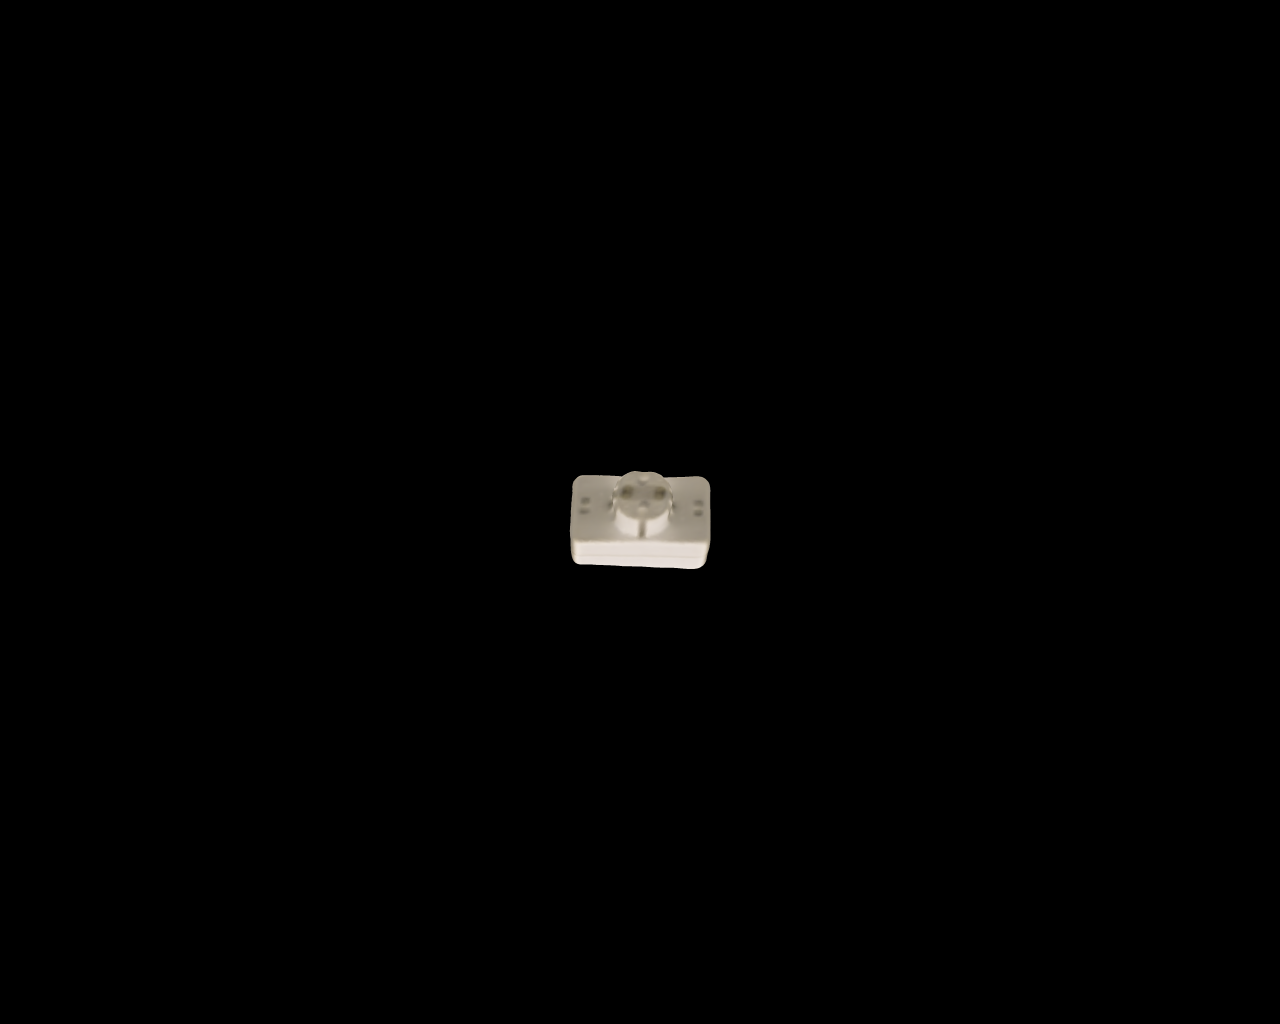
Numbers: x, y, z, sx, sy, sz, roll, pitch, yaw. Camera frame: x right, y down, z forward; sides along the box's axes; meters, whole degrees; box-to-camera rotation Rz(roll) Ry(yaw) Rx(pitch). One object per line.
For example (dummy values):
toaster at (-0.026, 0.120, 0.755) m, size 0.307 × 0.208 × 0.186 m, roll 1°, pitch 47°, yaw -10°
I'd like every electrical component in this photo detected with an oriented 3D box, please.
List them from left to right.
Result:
electrical component at (0.001, -0.003, 0.650) m, size 0.083 × 0.047 × 0.075 m, roll 1°, pitch -28°, yaw -2°
